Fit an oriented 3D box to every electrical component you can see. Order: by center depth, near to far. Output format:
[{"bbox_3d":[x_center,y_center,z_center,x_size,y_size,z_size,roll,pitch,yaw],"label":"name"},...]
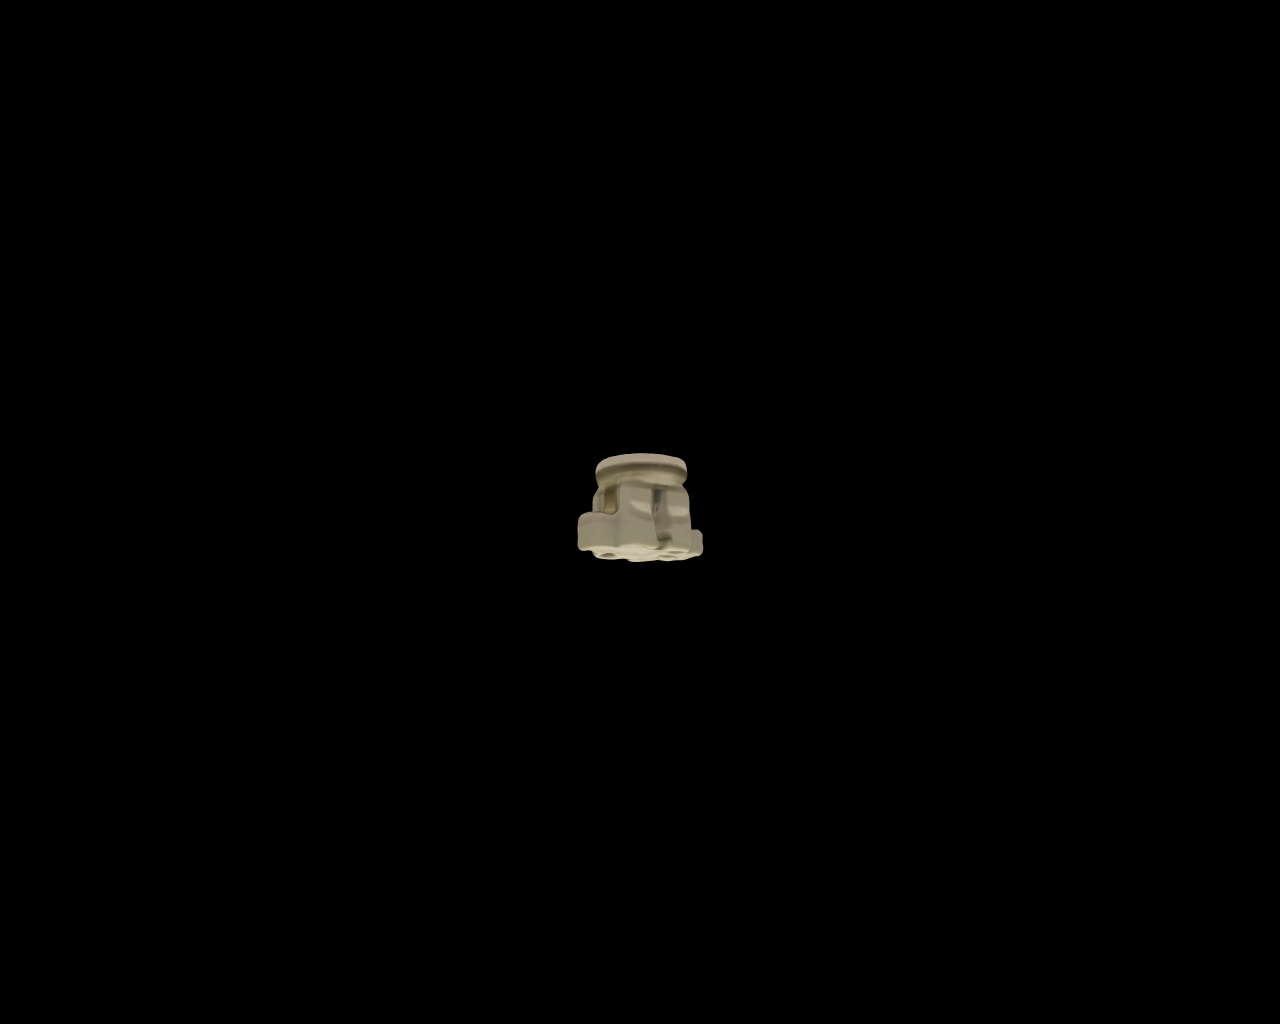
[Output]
[{"bbox_3d":[0.001,-0.003,0.650,0.078,0.057,0.058,7,-14,-30],"label":"electrical component"}]
